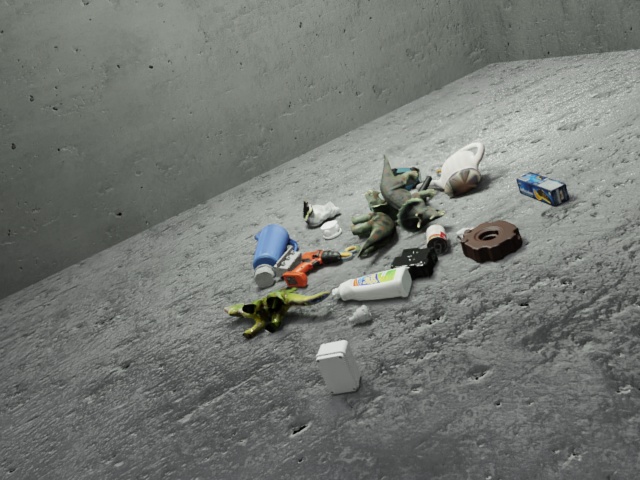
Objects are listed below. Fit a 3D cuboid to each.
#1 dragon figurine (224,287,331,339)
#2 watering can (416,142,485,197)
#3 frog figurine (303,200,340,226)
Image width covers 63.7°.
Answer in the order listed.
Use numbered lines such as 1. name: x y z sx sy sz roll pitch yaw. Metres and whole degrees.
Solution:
1. dragon figurine: -0.140 0.201 1.714 0.409 0.121 0.246 -17 14 12
2. watering can: 0.532 -0.256 2.092 0.342 0.103 0.230 -40 26 32
3. frog figurine: 0.007 -0.118 2.344 0.159 0.123 0.137 8 1 -21
